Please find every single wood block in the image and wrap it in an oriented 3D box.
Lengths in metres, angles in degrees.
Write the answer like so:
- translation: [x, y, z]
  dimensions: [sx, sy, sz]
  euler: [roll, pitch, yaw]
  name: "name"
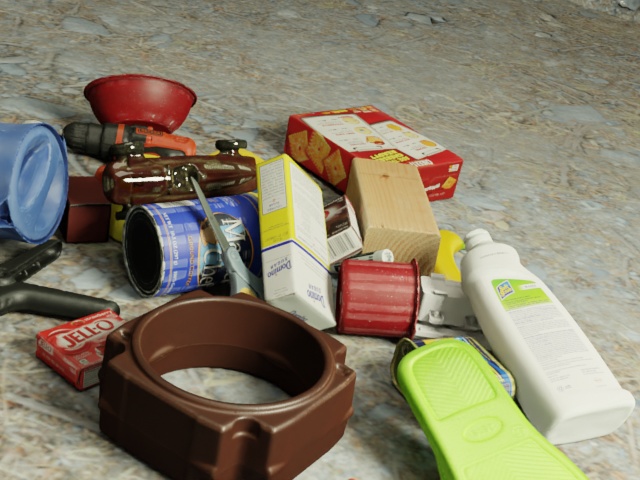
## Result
- translation: [0.085, -0.019, 1.337]
  dimensions: [0.090, 0.090, 0.206]
  euler: [7, 27, -6]
  name: "wood block"

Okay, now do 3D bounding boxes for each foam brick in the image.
- translation: [-0.284, -0.037, 1.272]
  dimensions: [0.051, 0.053, 0.078]
  euler: [-3, 29, -26]
  name: "foam brick"

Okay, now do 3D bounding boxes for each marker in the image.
- translation: [0.035, 0.028, 1.238]
  dimensions: [0.121, 0.020, 0.020]
  euler: [-12, 4, 46]
  name: "marker"

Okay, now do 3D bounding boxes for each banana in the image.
- translation: [0.162, 0.030, 1.327]
  dimensions: [0.069, 0.037, 0.197]
  euler: [12, 26, 2]
  name: "banana"

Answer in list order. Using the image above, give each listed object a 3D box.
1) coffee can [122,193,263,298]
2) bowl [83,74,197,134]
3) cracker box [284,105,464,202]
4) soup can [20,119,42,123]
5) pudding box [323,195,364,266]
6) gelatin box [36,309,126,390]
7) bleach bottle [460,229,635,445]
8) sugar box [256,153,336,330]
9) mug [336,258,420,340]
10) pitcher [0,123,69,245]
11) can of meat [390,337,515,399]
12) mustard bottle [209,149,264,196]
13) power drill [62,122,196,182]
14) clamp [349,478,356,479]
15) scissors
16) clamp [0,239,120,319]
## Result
- translation: [-0.135, 0.005, 1.188]
  dimensions: [0.140, 0.103, 0.103]
  euler: [-8, 32, -33]
  name: "coffee can"
- translation: [-0.256, -0.181, 1.516]
  dimensions: [0.162, 0.055, 0.162]
  euler: [0, -14, 0]
  name: "bowl"
- translation: [0.075, -0.122, 1.561]
  dimensions: [0.163, 0.072, 0.214]
  euler: [-12, 35, -37]
  name: "cracker box"
- translation: [-0.376, -0.106, 1.358]
  dimensions: [0.068, 0.068, 0.102]
  euler: [9, 25, -4]
  name: "soup can"
- translation: [-0.008, 0.002, 1.256]
  dimensions: [0.113, 0.039, 0.090]
  euler: [-25, 27, 8]
  name: "pudding box"
- translation: [-0.219, 0.105, 1.037]
  dimensions: [0.073, 0.030, 0.089]
  euler: [30, 32, 34]
  name: "gelatin box"
- translation: [0.220, 0.088, 1.110]
  dimensions: [0.102, 0.068, 0.251]
  euler: [-5, 50, -23]
  name: "bleach bottle"
- translation: [-0.027, 0.005, 1.159]
  dimensions: [0.048, 0.093, 0.176]
  euler: [-17, 56, 23]
  name: "sugar box"
- translation: [0.060, 0.065, 1.175]
  dimensions: [0.081, 0.093, 0.117]
  euler: [4, -4, -4]
  name: "mug"
- translation: [-0.410, -0.076, 1.193]
  dimensions: [0.243, 0.145, 0.149]
  euler: [6, -11, 13]
  name: "pitcher"
- translation: [0.133, 0.140, 1.073]
  dimensions: [0.083, 0.057, 0.102]
  euler: [-2, 30, -29]
  name: "can of meat"
- translation: [-0.072, -0.058, 1.388]
  dimensions: [0.096, 0.058, 0.192]
  euler: [-7, 31, -39]
  name: "mustard bottle"
- translation: [-0.255, -0.103, 1.409]
  dimensions: [0.184, 0.057, 0.187]
  euler: [7, 26, -9]
  name: "power drill"
- translation: [0.003, 0.243, 0.834]
  dimensions: [0.120, 0.039, 0.171]
  euler: [25, 29, 25]
  name: "clamp"
- translation: [-0.080, 0.026, 1.140]
  dimensions: [0.096, 0.016, 0.202]
  euler: [6, 60, -50]
  name: "scissors"
- translation: [-0.320, 0.053, 1.093]
  dimensions: [0.209, 0.036, 0.165]
  euler: [-10, 31, -42]
  name: "clamp"
